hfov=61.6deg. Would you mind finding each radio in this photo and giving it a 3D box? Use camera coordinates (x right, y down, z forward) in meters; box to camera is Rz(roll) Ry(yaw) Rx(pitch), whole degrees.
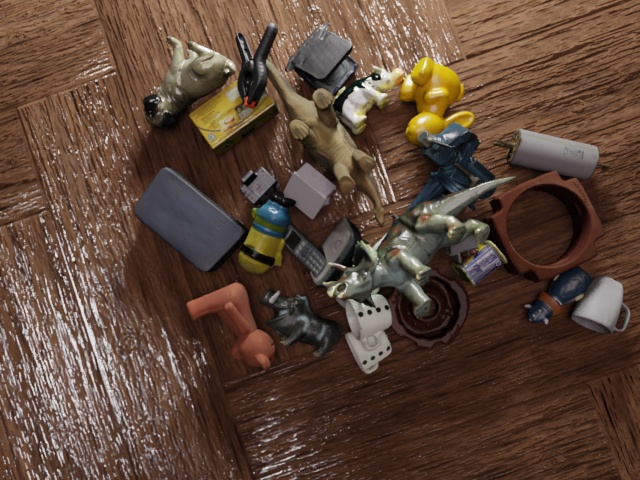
[{"bbox_3d":[-0.283,-0.040,1.174,0.230,0.073,0.131,39,91,5],"label":"radio"}]

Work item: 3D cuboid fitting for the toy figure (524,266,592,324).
[{"bbox_3d":[0.504,0.122,1.139,0.154,0.064,0.057,-43,124,5],"label":"toy figure"}]

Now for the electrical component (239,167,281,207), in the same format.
[{"bbox_3d":[-0.130,-0.115,1.147,0.048,0.119,0.075,44,88,3],"label":"electrical component"}]

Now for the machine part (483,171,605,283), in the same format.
[{"bbox_3d":[0.467,-0.027,1.133,0.201,0.087,0.201,-26,85,1],"label":"machine part"}]

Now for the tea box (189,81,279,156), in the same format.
[{"bbox_3d":[-0.187,-0.276,1.180,0.170,0.068,0.098,-34,84,1],"label":"tea box"}]

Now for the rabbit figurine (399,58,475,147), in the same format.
[{"bbox_3d":[0.236,-0.267,1.139,0.162,0.122,0.173,25,68,-18],"label":"rabbit figurine"}]

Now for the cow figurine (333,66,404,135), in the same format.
[{"bbox_3d":[0.103,-0.322,1.173,0.098,0.068,0.167,42,89,9],"label":"cow figurine"}]

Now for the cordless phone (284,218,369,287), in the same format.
[{"bbox_3d":[-0.002,-0.004,1.151,0.184,0.088,0.146,42,113,18],"label":"cordless phone"}]

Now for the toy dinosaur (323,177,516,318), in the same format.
[{"bbox_3d":[0.182,0.002,1.032,0.405,0.131,0.192,-44,48,-14],"label":"toy dinosaur"}]

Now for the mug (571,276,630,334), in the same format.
[{"bbox_3d":[0.599,0.136,1.124,0.110,0.080,0.107,25,81,7],"label":"mug"}]

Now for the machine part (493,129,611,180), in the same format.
[{"bbox_3d":[0.493,-0.181,1.141,0.243,0.079,0.079,14,88,4],"label":"machine part"}]

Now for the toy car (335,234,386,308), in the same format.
[{"bbox_3d":[0.116,0.069,1.159,0.073,0.056,0.201,42,90,3],"label":"toy car"}]

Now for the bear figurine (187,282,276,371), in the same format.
[{"bbox_3d":[-0.178,0.194,1.140,0.132,0.120,0.195,-22,92,5],"label":"bear figurine"}]

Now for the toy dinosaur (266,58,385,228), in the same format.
[{"bbox_3d":[-0.002,-0.222,1.105,0.105,0.198,0.471,-34,86,2],"label":"toy dinosaur"}]

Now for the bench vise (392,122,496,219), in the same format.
[{"bbox_3d":[0.247,-0.111,1.108,0.240,0.223,0.129,-51,42,14],"label":"bench vise"}]

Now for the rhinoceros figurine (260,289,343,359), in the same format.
[{"bbox_3d":[-0.045,0.175,1.153,0.190,0.073,0.112,28,90,3],"label":"rhinoceros figurine"}]

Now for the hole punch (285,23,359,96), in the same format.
[{"bbox_3d":[0.011,-0.386,1.177,0.116,0.092,0.142,40,90,25],"label":"hole punch"}]

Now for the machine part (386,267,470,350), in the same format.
[{"bbox_3d":[0.228,0.144,1.152,0.179,0.056,0.179,0,87,1],"label":"machine part"}]

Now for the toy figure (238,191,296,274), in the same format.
[{"bbox_3d":[-0.117,-0.014,1.145,0.082,0.089,0.180,38,112,40],"label":"toy figure"}]

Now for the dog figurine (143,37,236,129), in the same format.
[{"bbox_3d":[-0.283,-0.318,1.162,0.173,0.121,0.190,22,94,32],"label":"dog figurine"}]
